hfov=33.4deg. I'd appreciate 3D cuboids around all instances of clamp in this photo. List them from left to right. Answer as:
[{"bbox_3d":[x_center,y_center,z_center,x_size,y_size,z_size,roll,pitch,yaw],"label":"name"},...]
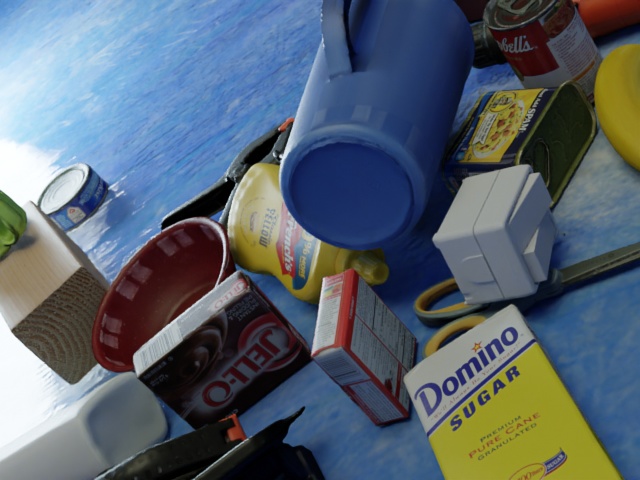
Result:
[{"bbox_3d":[-0.151,0.192,0.796,0.210,0.164,0.036,-25,72,-10],"label":"clamp"},{"bbox_3d":[-0.082,-0.053,1.054,0.120,0.039,0.171,10,51,44],"label":"clamp"}]

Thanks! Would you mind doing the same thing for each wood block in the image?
[{"bbox_3d":[-0.272,0.048,1.074,0.091,0.090,0.206,-44,33,-7],"label":"wood block"}]

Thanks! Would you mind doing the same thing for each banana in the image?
[{"bbox_3d":[0.241,-0.096,0.791,0.070,0.037,0.197,-22,38,23],"label":"banana"}]

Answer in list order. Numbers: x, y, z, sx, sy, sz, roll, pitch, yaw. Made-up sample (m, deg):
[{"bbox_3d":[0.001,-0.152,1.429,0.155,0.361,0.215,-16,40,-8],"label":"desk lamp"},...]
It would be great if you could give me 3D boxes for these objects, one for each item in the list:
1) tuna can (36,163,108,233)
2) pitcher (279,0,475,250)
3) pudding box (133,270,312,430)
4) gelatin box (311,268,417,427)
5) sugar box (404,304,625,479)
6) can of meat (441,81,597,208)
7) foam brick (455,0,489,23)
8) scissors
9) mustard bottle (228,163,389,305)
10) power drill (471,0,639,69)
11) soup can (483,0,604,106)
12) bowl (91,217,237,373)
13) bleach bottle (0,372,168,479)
[{"bbox_3d":[-0.294,-0.050,1.258,0.086,0.033,0.086,-26,36,20],"label":"tuna can"},{"bbox_3d":[0.041,-0.110,0.839,0.145,0.149,0.242,-59,7,37],"label":"pitcher"},{"bbox_3d":[-0.076,0.091,0.836,0.113,0.090,0.039,-37,32,5],"label":"pudding box"},{"bbox_3d":[0.032,0.076,0.749,0.030,0.089,0.073,-21,37,28],"label":"gelatin box"},{"bbox_3d":[0.118,0.123,0.651,0.093,0.048,0.176,-35,35,8],"label":"sugar box"},{"bbox_3d":[0.153,-0.074,0.835,0.084,0.057,0.102,4,53,49],"label":"can of meat"},{"bbox_3d":[0.152,-0.258,1.053,0.051,0.053,0.078,-7,47,39],"label":"foam brick"},{"bbox_3d":[0.148,0.045,0.736,0.202,0.016,0.096,-12,40,36],"label":"scissors"},{"bbox_3d":[-0.006,0.001,0.883,0.192,0.058,0.096,25,103,52],"label":"mustard bottle"},{"bbox_3d":[0.216,-0.238,0.965,0.185,0.057,0.187,-12,45,29],"label":"power drill"},{"bbox_3d":[0.184,-0.155,0.857,0.069,0.102,0.068,-25,36,20],"label":"soup can"},{"bbox_3d":[-0.126,0.060,0.944,0.162,0.055,0.162,-28,38,24],"label":"bowl"},{"bbox_3d":[-0.251,0.196,0.901,0.251,0.068,0.102,-28,4,28],"label":"bleach bottle"}]
